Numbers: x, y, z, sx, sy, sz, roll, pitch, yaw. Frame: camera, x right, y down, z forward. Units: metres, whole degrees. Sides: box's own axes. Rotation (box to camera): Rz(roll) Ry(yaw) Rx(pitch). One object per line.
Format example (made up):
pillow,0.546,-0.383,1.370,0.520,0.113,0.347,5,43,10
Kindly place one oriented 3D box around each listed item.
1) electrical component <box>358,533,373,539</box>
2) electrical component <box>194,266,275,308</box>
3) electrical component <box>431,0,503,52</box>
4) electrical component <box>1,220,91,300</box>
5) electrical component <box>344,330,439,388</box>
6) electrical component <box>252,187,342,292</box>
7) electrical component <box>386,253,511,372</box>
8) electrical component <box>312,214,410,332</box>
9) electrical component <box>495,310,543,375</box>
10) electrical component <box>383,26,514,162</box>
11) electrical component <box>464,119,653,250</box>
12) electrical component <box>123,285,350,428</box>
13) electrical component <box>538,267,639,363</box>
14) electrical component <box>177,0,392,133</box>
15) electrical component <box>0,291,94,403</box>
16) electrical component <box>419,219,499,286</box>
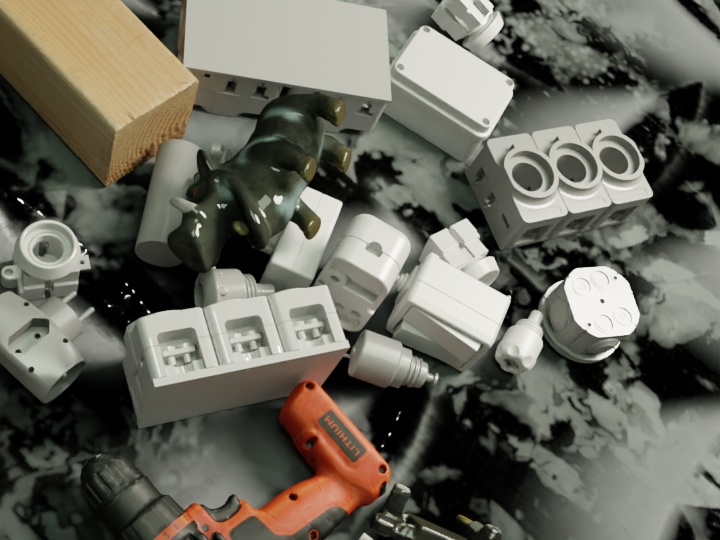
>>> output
electrical component,0.015,0.227,0.798,0.065,0.044,0.044,38,57,8
electrical component,-0.100,0.020,0.867,0.062,0.048,0.048,-1,63,-28
electrical component,0.111,-0.254,1.083,0.055,0.066,0.048,44,55,-17
electrical component,-0.240,-0.007,0.823,0.066,0.055,0.048,-7,65,-23
electrical component,0.026,0.078,0.882,0.078,0.040,0.040,20,58,-9
electrical component,-0.067,-0.029,0.903,0.076,0.047,0.083,23,57,-6
electrical component,0.067,0.036,0.906,0.096,0.061,0.061,29,57,-3
electrical component,0.000,0.000,0.882,0.054,0.095,0.059,30,57,-2
electrical component,0.144,0.060,0.938,0.035,0.035,0.061,34,55,0
electrical component,0.081,-0.169,1.025,0.113,0.057,0.078,32,57,-1
electrical component,0.190,-0.084,1.016,0.150,0.061,0.089,-12,68,-25
electrical component,-0.097,0.062,0.817,0.150,0.089,0.061,-10,67,-24
electrical component,0.205,0.038,0.961,0.080,0.051,0.080,9,60,-15
electrical component,-0.071,-0.194,0.982,0.186,0.060,0.105,7,61,-16
electrical component,-0.235,0.046,0.804,0.077,0.043,0.079,42,57,5
electrical component,0.089,-0.007,0.949,0.066,0.048,0.055,-26,67,-29
